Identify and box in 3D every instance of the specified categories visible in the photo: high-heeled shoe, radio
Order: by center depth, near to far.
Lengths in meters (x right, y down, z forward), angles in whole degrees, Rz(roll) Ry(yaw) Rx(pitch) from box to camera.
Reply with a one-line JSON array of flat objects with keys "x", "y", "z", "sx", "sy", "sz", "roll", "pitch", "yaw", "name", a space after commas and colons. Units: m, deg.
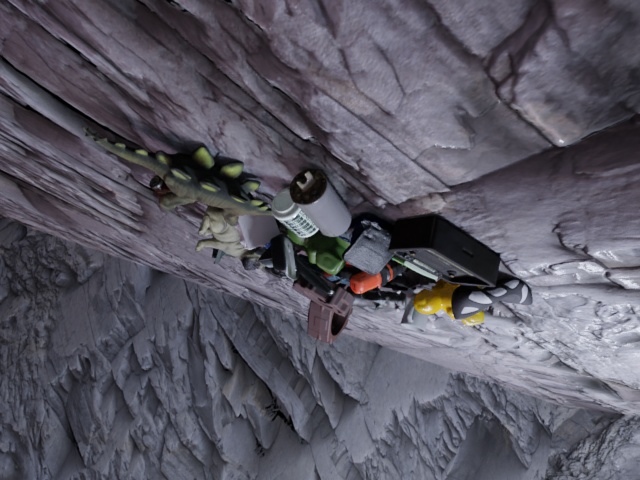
[{"x": 0.261, "y": 0.028, "z": 1.130, "sx": 0.229, "sy": 0.073, "sz": 0.131, "roll": 28, "pitch": 162, "yaw": -33, "name": "radio"}, {"x": 0.413, "y": 0.154, "z": 1.268, "sx": 0.248, "sy": 0.145, "sz": 0.086, "roll": 27, "pitch": 164, "yaw": -24, "name": "high-heeled shoe"}]

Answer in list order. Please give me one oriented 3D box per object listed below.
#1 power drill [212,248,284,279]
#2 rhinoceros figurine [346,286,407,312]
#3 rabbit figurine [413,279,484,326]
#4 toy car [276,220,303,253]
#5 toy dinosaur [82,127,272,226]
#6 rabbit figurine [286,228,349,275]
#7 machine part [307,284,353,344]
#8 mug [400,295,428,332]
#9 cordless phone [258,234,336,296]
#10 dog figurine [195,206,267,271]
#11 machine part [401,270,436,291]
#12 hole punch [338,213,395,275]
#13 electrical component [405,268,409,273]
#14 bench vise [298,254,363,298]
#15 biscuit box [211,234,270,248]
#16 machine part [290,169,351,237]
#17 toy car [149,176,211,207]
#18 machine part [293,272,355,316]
[{"x": -0.207, "y": 0.047, "z": 1.581, "sx": 0.207, "sy": 0.086, "sz": 0.232, "roll": 7, "pitch": -166, "yaw": -19, "name": "power drill"}, {"x": 0.161, "y": 0.171, "z": 1.595, "sx": 0.190, "sy": 0.073, "sz": 0.112, "roll": 5, "pitch": 170, "yaw": 8, "name": "rhinoceros figurine"}, {"x": 0.325, "y": 0.145, "z": 1.382, "sx": 0.173, "sy": 0.121, "sz": 0.162, "roll": -9, "pitch": -172, "yaw": 7, "name": "rabbit figurine"}, {"x": -0.092, "y": -0.017, "z": 1.410, "sx": 0.201, "sy": 0.056, "sz": 0.073, "roll": 24, "pitch": 157, "yaw": -28, "name": "toy car"}, {"x": -0.262, "y": -0.128, "z": 1.131, "sx": 0.471, "sy": 0.105, "sz": 0.198, "roll": 15, "pitch": 160, "yaw": -27, "name": "toy dinosaur"}, {"x": -0.003, "y": -0.004, "z": 1.307, "sx": 0.170, "sy": 0.121, "sz": 0.159, "roll": 34, "pitch": 174, "yaw": 9, "name": "rabbit figurine"}, {"x": 0.038, "y": 0.217, "z": 1.751, "sx": 0.087, "sy": 0.201, "sz": 0.200, "roll": 18, "pitch": 121, "yaw": 23, "name": "machine part"}, {"x": 0.307, "y": 0.230, "z": 1.731, "sx": 0.081, "sy": 0.107, "sz": 0.109, "roll": 6, "pitch": 158, "yaw": 33, "name": "mug"}, {"x": -0.045, "y": 0.075, "z": 1.285, "sx": 0.184, "sy": 0.088, "sz": 0.146, "roll": 38, "pitch": 177, "yaw": 13, "name": "cordless phone"}, {"x": -0.212, "y": -0.015, "z": 1.405, "sx": 0.191, "sy": 0.121, "sz": 0.172, "roll": 18, "pitch": 139, "yaw": -3, "name": "dog figurine"}, {"x": 0.252, "y": 0.092, "z": 1.359, "sx": 0.039, "sy": 0.084, "sz": 0.139, "roll": -5, "pitch": 168, "yaw": -19, "name": "machine part"}, {"x": 0.109, "y": -0.002, "z": 1.181, "sx": 0.142, "sy": 0.115, "sz": 0.092, "roll": 31, "pitch": -157, "yaw": -28, "name": "hole punch"}, {"x": 0.232, "y": 0.080, "z": 1.446, "sx": 0.094, "sy": 0.021, "sz": 0.063, "roll": 22, "pitch": 165, "yaw": -17, "name": "electrical component"}, {"x": 0.006, "y": 0.083, "z": 1.541, "sx": 0.240, "sy": 0.129, "sz": 0.224, "roll": 24, "pitch": 162, "yaw": -36, "name": "bench vise"}, {"x": -0.219, "y": -0.026, "z": 1.507, "sx": 0.203, "sy": 0.059, "sz": 0.062, "roll": 13, "pitch": 164, "yaw": 16, "name": "biscuit box"}, {"x": 0.004, "y": -0.069, "z": 1.067, "sx": 0.079, "sy": 0.079, "sz": 0.243, "roll": 11, "pitch": 164, "yaw": 23, "name": "machine part"}, {"x": -0.337, "y": -0.117, "z": 1.341, "sx": 0.202, "sy": 0.053, "sz": 0.089, "roll": 10, "pitch": 160, "yaw": 31, "name": "toy car"}, {"x": 0.007, "y": 0.139, "z": 1.420, "sx": 0.179, "sy": 0.056, "sz": 0.179, "roll": 30, "pitch": 168, "yaw": 7, "name": "machine part"}]
